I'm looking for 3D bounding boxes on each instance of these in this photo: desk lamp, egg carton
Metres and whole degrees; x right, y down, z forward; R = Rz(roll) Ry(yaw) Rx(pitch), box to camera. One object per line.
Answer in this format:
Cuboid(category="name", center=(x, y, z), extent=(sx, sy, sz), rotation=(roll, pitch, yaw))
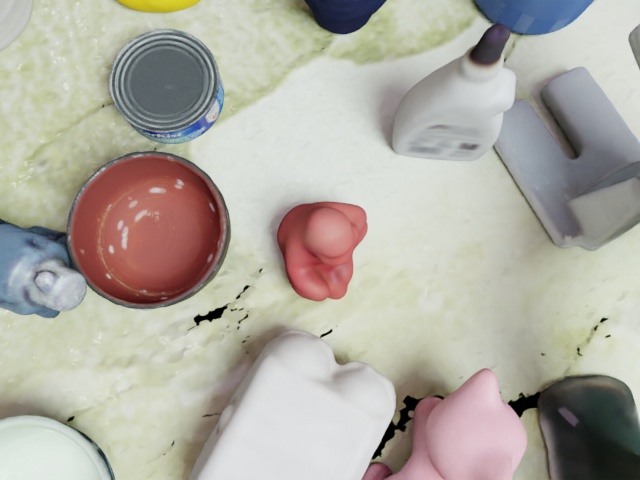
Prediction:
Cuboid(category="desk lamp", center=(0.219, -0.047, 0.362), extent=(0.118, 0.213, 0.203), rotation=(-30, 82, -5))
Cuboid(category="egg carton", center=(-0.020, 0.144, 0.400), extent=(0.107, 0.069, 0.150), rotation=(28, 81, 4))

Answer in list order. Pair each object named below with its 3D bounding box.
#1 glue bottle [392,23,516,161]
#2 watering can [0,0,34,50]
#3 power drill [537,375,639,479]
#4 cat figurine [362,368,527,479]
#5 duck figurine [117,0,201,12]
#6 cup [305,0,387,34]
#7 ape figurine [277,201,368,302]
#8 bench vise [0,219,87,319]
Cuboid(category="glue bottle", center=(0.096, -0.096, 0.388), extent=(0.078, 0.173, 0.037), rotation=(6, 81, 1))
Cuboid(category="watering can", center=(-0.294, -0.208, 0.389), extent=(0.101, 0.194, 0.173), rotation=(21, 81, 3))
Cuboid(category="power drill", center=(0.206, 0.134, 0.335), extent=(0.075, 0.208, 0.230), rotation=(-9, 81, -2))
Cuboid(category="cat figurine", center=(0.086, 0.149, 0.376), extent=(0.067, 0.118, 0.128), rotation=(36, 82, 5))
Cuboid(category="duck figurine", center=(-0.131, -0.234, 0.451), extent=(0.104, 0.086, 0.077), rotation=(-17, 81, -3))
Cuboid(category="cup", center=(0.033, -0.207, 0.444), extent=(0.117, 0.095, 0.092), rotation=(-6, 81, -2))
Cuboid(category="ape figurine", center=(0.004, 0.001, 0.412), extent=(0.078, 0.092, 0.076), rotation=(-39, 83, -6))
Cuboid(category="bench vise", center=(-0.251, -0.018, 0.346), extent=(0.207, 0.220, 0.121), rotation=(3, 81, 0))
